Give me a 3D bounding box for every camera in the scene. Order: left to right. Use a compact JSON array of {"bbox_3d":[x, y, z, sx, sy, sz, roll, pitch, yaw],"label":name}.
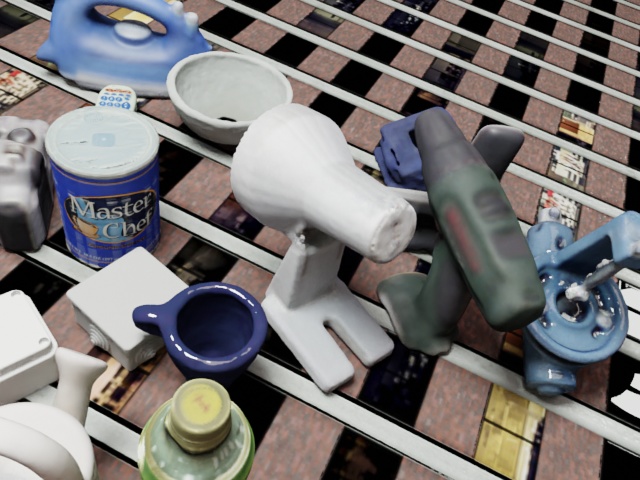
[{"bbox_3d":[-0.359,-0.070,0.602,0.137,0.101,0.143,-1,49,-16],"label":"camera"}]

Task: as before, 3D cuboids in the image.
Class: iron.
[{"bbox_3d":[-0.253,-0.290,0.799,0.258,0.141,0.118,7,48,-9],"label":"iron"}]

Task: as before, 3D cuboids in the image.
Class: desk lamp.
[{"bbox_3d":[0.005,0.002,0.560,0.118,0.213,0.202,-25,59,-32],"label":"desk lamp"}]

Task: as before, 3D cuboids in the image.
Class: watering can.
[{"bbox_3d":[-0.201,0.154,0.382,0.101,0.194,0.172,1,49,-14],"label":"watering can"}]

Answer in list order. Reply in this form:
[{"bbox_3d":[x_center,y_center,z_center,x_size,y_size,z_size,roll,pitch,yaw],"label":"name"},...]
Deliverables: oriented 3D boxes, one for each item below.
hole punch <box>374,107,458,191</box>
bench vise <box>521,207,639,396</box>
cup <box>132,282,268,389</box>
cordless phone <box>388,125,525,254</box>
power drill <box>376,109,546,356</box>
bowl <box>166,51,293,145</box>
[{"bbox_3d":[0.136,-0.124,0.791,0.101,0.091,0.108,-3,50,-18],"label":"hole punch"},{"bbox_3d":[0.256,0.028,0.600,0.122,0.220,0.207,-1,49,-16],"label":"bench vise"},{"bbox_3d":[-0.111,0.098,0.524,0.118,0.095,0.091,11,47,-6],"label":"cup"},{"bbox_3d":[0.149,-0.073,0.685,0.148,0.185,0.094,5,48,-10],"label":"cordless phone"},{"bbox_3d":[0.128,0.012,0.587,0.076,0.208,0.229,-9,52,-22],"label":"power drill"},{"bbox_3d":[-0.124,-0.182,0.784,0.167,0.075,0.167,8,48,-8],"label":"bowl"}]
